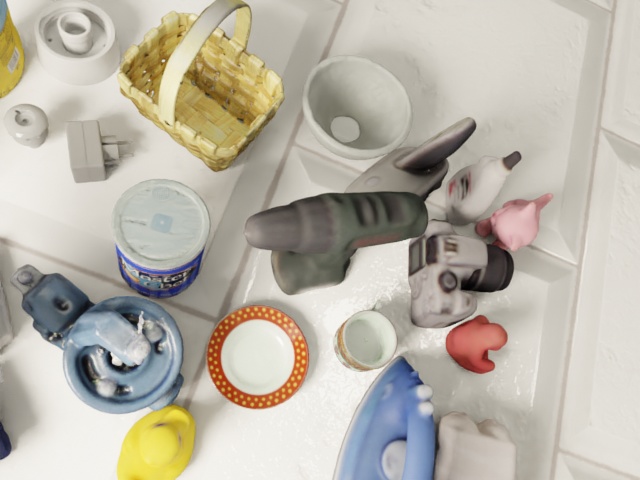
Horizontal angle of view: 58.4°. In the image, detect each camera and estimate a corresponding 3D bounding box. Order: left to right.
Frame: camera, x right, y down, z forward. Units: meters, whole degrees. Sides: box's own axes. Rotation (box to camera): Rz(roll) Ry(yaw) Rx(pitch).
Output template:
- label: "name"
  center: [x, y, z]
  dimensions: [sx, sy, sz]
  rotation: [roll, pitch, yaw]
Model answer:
- label: "camera"
  center: [0.201, 0.048, 0.794]
  dimensions: [0.137, 0.100, 0.143]
  rotation: [8, 69, -14]

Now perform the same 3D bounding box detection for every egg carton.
- label: "egg carton"
  center: [0.189, 0.298, 0.719]
  dimensions: [0.107, 0.069, 0.150]
  rotation: [16, 67, -11]

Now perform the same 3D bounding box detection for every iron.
- label: "iron"
  center: [0.095, 0.252, 0.667]
  dimensions: [0.119, 0.141, 0.258]
  rotation: [18, 67, -10]

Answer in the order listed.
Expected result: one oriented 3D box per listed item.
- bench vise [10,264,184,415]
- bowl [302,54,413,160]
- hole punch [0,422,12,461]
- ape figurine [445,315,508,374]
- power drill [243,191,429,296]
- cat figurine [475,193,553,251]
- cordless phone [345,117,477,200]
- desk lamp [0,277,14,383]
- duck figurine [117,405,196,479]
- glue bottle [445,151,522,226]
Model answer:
- label: "bench vise"
  center: [-0.232, 0.101, 0.578]
  dimensions: [0.207, 0.219, 0.121]
  rotation: [22, 66, -8]
- label: "bowl"
  center: [0.047, -0.182, 0.842]
  dimensions: [0.168, 0.074, 0.167]
  rotation: [6, 70, -15]
- label: "hole punch"
  center: [-0.379, 0.193, 0.572]
  dimensions: [0.101, 0.091, 0.108]
  rotation: [-29, 81, -23]
- label: "ape figurine"
  center: [0.218, 0.136, 0.772]
  dimensions: [0.076, 0.092, 0.078]
  rotation: [21, 67, -8]
- label: "power drill"
  center: [0.006, 0.002, 0.691]
  dimensions: [0.230, 0.208, 0.075]
  rotation: [-12, 75, -20]
- label: "cat figurine"
  center: [0.293, -0.028, 0.839]
  dimensions: [0.128, 0.117, 0.067]
  rotation: [-35, 84, -24]
- label: "cordless phone"
  center: [0.124, -0.097, 0.775]
  dimensions: [0.094, 0.185, 0.148]
  rotation: [46, 65, 3]
- label: "desk lamp"
  center: [-0.376, 0.076, 0.547]
  dimensions: [0.118, 0.213, 0.203]
  rotation: [-15, 76, -21]
- label: "duck figurine"
  center: [-0.177, 0.228, 0.623]
  dimensions: [0.077, 0.086, 0.105]
  rotation: [36, 65, -2]
- label: "glue bottle"
  center: [0.231, -0.083, 0.809]
  dimensions: [0.037, 0.173, 0.078]
  rotation: [4, 70, -15]
